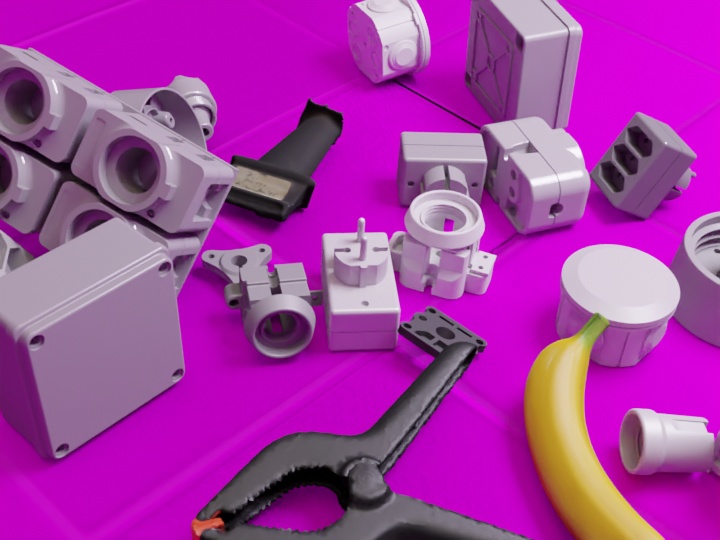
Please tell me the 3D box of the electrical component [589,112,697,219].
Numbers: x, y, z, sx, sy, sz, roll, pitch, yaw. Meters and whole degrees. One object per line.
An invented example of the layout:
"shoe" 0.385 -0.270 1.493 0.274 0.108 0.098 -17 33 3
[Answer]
"electrical component" 0.239 -0.078 0.863 0.077 0.065 0.047 15 32 -33

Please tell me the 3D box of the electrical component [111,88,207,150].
"electrical component" -0.159 -0.089 0.815 0.064 0.099 0.099 4 41 9

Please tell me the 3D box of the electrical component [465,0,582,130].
"electrical component" 0.139 -0.185 0.938 0.056 0.108 0.108 -13 44 -14

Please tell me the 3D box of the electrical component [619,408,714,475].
"electrical component" 0.189 0.107 0.663 0.046 0.040 0.040 4 41 -9

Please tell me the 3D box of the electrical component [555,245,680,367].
"electrical component" 0.177 0.024 0.747 0.080 0.051 0.080 2 41 -2

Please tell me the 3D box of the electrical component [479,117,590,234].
"electrical component" 0.139 -0.077 0.856 0.059 0.053 0.095 -12 44 -17

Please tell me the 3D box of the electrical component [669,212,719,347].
"electrical component" 0.278 0.001 0.773 0.108 0.060 0.108 2 41 -2

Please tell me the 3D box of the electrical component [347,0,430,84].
"electrical component" 0.026 -0.213 0.983 0.051 0.080 0.080 -22 47 -19

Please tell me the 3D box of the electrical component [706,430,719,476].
"electrical component" 0.310 0.068 0.666 0.186 0.105 0.060 -25 49 -29

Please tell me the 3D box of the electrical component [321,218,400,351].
"electrical component" 0.000 0.000 0.740 0.047 0.075 0.083 -1 42 -6

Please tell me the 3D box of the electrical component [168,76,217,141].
"electrical component" -0.141 -0.132 0.904 0.043 0.043 0.062 -14 46 -19

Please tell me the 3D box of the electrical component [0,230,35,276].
"electrical component" -0.279 0.000 0.726 0.076 0.083 0.047 -30 38 19

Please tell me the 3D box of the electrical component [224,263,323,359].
"electrical component" -0.056 0.027 0.728 0.066 0.048 0.055 -5 34 -11

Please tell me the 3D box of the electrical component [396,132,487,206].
"electrical component" 0.065 -0.067 0.844 0.066 0.047 0.076 1 41 -4

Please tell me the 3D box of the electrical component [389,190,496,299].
"electrical component" 0.060 -0.020 0.782 0.078 0.057 0.058 16 43 14

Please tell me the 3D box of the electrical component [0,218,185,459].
"electrical component" -0.168 0.041 0.655 0.056 0.108 0.109 32 48 31

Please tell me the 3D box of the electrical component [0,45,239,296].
"electrical component" -0.194 -0.067 0.743 0.186 0.105 0.060 31 12 13
